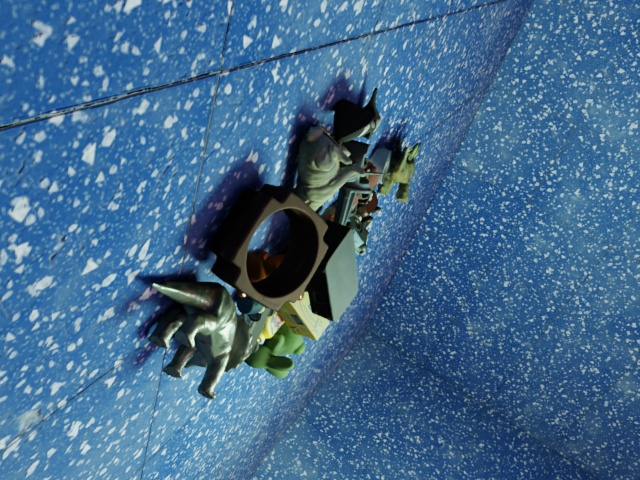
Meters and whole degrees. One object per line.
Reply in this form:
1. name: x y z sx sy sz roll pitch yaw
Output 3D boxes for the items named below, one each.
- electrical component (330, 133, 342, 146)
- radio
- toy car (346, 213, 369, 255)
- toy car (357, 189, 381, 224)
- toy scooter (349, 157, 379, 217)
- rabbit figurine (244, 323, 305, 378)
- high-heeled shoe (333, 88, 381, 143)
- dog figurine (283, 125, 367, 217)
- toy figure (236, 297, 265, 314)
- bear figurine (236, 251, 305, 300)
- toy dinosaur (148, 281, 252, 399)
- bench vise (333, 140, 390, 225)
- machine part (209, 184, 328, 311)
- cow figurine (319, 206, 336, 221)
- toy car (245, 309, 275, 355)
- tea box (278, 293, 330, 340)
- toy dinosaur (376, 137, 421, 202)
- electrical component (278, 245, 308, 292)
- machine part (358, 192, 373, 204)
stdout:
1. electrical component: 0.017 -0.192 1.188 0.078 0.045 0.102 -92 -154 -62
2. radio: 0.027 0.080 1.281 0.131 0.073 0.229 -51 146 -36
3. toy car: 0.072 -0.024 1.561 0.161 0.103 0.109 56 31 -33
4. toy car: 0.146 -0.112 1.660 0.202 0.053 0.089 -47 120 -68
5. toy scooter: 0.100 -0.163 1.449 0.184 0.075 0.135 -56 149 -31
6. rabbit figurine: -0.138 0.316 1.529 0.170 0.159 0.121 -29 161 -34
7. high-heeled shoe: 0.075 -0.239 1.190 0.249 0.086 0.145 -52 164 -42
8. dog figurine: -0.027 -0.126 1.096 0.190 0.121 0.172 -42 130 12
9. toy figure: -0.142 0.132 1.272 0.154 0.058 0.064 -22 108 -65
10. bear figurine: -0.109 0.069 1.141 0.195 0.132 0.120 71 14 -77
11. toy dinosaur: -0.211 0.153 1.001 0.404 0.131 0.192 98 15 -48
12. bench vise: 0.065 -0.117 1.278 0.224 0.129 0.240 -105 -152 -75
13. machine part: -0.092 0.013 1.001 0.201 0.087 0.201 41 76 -47
14. cow figurine: -0.003 -0.004 1.421 0.195 0.085 0.127 -59 172 4
15. toy car: -0.174 0.224 1.365 0.073 0.056 0.201 -11 130 -62
16. tea box: -0.059 0.181 1.418 0.068 0.098 0.169 -50 126 -29
17. toy dinosaur: 0.258 -0.229 1.731 0.471 0.105 0.198 -58 163 -83
18. electrical component: -0.050 0.064 1.323 0.058 0.114 0.134 -18 -158 48
19. machine part: 0.119 -0.144 1.553 0.139 0.084 0.039 -66 149 -51
